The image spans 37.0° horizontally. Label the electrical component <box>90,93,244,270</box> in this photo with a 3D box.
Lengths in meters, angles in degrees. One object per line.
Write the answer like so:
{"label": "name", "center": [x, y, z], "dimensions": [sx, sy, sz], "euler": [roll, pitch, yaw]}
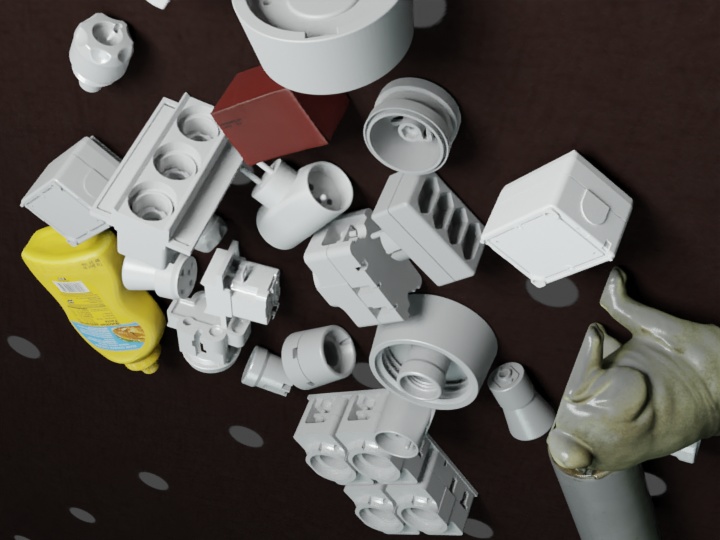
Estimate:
{"label": "electrical component", "center": [-0.140, -0.065, 0.816], "dimensions": [0.079, 0.121, 0.063], "euler": [22, 146, 2]}

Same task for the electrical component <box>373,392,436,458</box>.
{"label": "electrical component", "center": [0.042, 0.140, 1.008], "dimensions": [0.044, 0.077, 0.079], "euler": [21, 144, 3]}

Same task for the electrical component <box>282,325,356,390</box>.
{"label": "electrical component", "center": [-0.037, 0.080, 0.997], "dimensions": [0.047, 0.055, 0.055], "euler": [-18, 127, 37]}

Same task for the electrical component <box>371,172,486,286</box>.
{"label": "electrical component", "center": [0.041, -0.029, 0.824], "dimensions": [0.076, 0.047, 0.083], "euler": [-19, 126, 43]}

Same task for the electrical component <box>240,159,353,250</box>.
{"label": "electrical component", "center": [-0.058, -0.060, 0.843], "dimensions": [0.079, 0.043, 0.077], "euler": [37, 141, -17]}

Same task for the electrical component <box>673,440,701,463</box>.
{"label": "electrical component", "center": [0.266, 0.139, 0.918], "dimensions": [0.046, 0.040, 0.040], "euler": [13, 143, 22]}

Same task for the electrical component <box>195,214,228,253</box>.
{"label": "electrical component", "center": [-0.145, -0.044, 0.919], "dimensions": [0.061, 0.035, 0.035], "euler": [40, 141, -17]}

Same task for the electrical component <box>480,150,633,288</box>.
{"label": "electrical component", "center": [0.135, -0.035, 0.759], "dimensions": [0.062, 0.061, 0.096], "euler": [37, 150, -17]}

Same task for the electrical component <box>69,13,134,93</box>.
{"label": "electrical component", "center": [-0.194, -0.156, 0.798], "dimensions": [0.043, 0.043, 0.062], "euler": [30, 144, -9]}

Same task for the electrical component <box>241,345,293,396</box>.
{"label": "electrical component", "center": [-0.089, 0.101, 1.065], "dimensions": [0.046, 0.040, 0.040], "euler": [23, 144, -9]}

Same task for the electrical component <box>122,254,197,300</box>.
{"label": "electrical component", "center": [-0.184, 0.002, 0.987], "dimensions": [0.055, 0.045, 0.045], "euler": [12, 142, 15]}

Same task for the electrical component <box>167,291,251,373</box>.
{"label": "electrical component", "center": [-0.143, 0.061, 1.030], "dimensions": [0.078, 0.058, 0.057], "euler": [16, 140, 11]}

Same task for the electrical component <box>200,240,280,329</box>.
{"label": "electrical component", "center": [-0.105, 0.017, 0.967], "dimensions": [0.064, 0.042, 0.081], "euler": [14, 143, 8]}

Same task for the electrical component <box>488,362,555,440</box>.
{"label": "electrical component", "center": [0.141, 0.114, 0.954], "dimensions": [0.044, 0.044, 0.065], "euler": [-8, 128, 36]}

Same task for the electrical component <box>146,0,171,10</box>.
{"label": "electrical component", "center": [-0.119, -0.211, 0.673], "dimensions": [0.061, 0.061, 0.096], "euler": [34, 142, -13]}

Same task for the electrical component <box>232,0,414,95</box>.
{"label": "electrical component", "center": [-0.018, -0.154, 0.655], "dimensions": [0.108, 0.108, 0.060], "euler": [10, 147, 18]}

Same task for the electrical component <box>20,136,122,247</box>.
{"label": "electrical component", "center": [-0.241, -0.067, 0.925], "dimensions": [0.062, 0.061, 0.096], "euler": [41, 148, -22]}

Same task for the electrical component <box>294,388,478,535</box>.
{"label": "electrical component", "center": [0.027, 0.206, 1.112], "dimensions": [0.105, 0.060, 0.186], "euler": [-10, 132, 37]}

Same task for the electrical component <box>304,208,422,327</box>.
{"label": "electrical component", "center": [0.000, 0.000, 0.880], "dimensions": [0.056, 0.050, 0.089], "euler": [-10, 132, 36]}

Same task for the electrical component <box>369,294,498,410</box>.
{"label": "electrical component", "center": [0.060, 0.078, 0.936], "dimensions": [0.108, 0.060, 0.108], "euler": [15, 143, 12]}
